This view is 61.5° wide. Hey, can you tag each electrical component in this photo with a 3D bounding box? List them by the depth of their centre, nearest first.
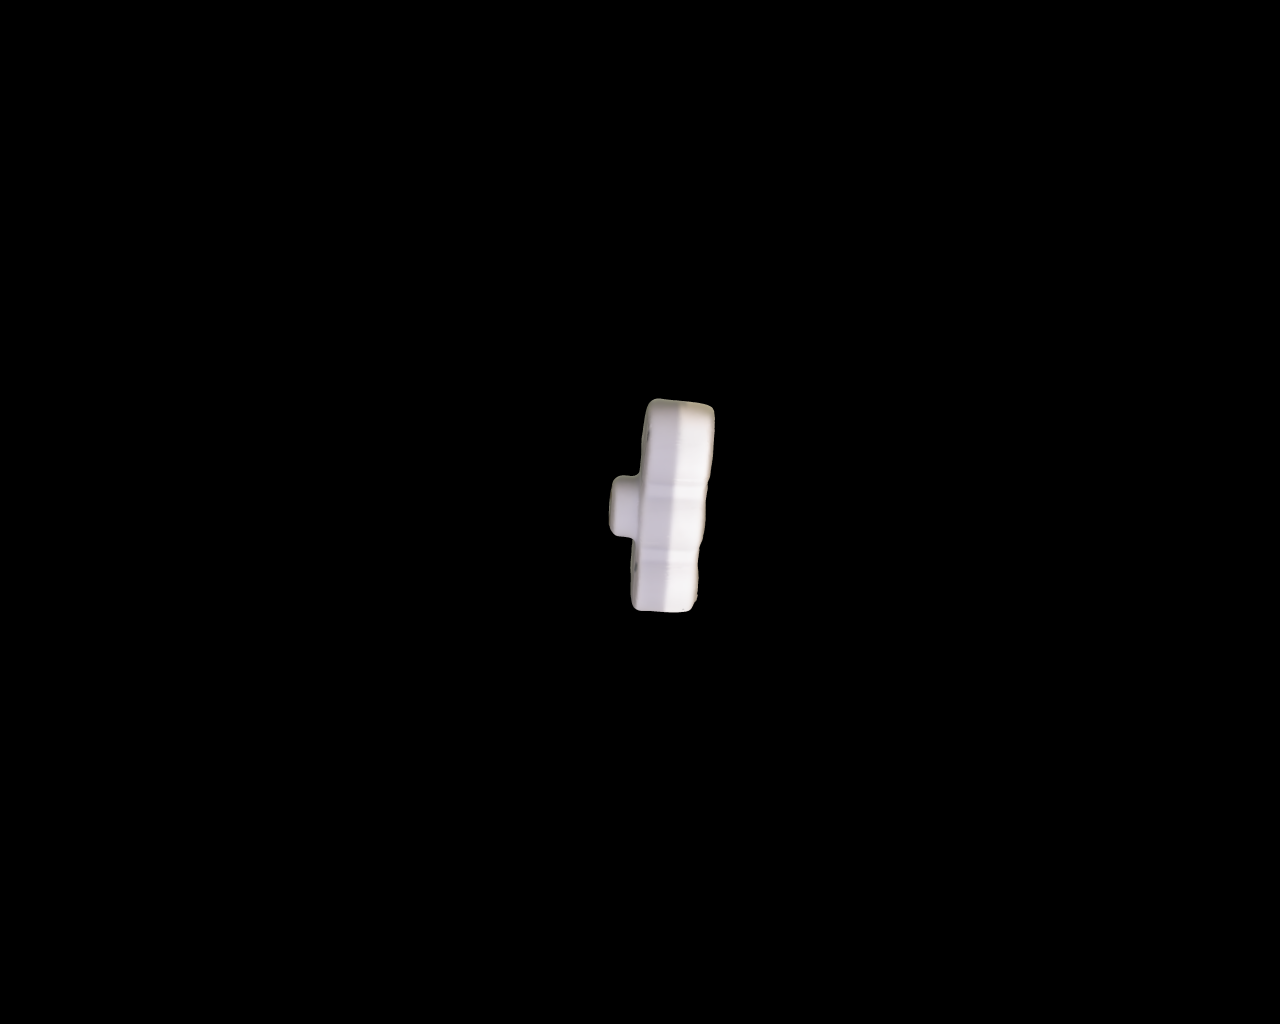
[{"bbox_3d":[0.001,-0.003,0.650,0.074,0.138,0.052,4,28,-2],"label":"electrical component"}]
